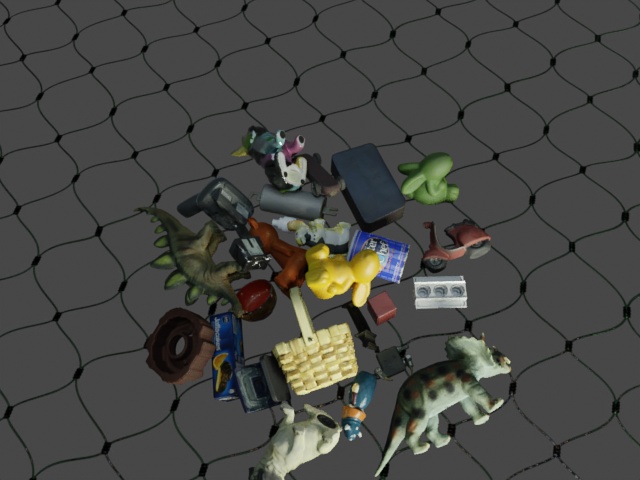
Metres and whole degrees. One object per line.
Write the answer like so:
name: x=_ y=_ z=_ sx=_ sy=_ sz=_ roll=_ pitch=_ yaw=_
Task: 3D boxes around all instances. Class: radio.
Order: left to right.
radio: x=0.130 y=-0.143 z=1.450 sx=0.131 sy=0.073 sz=0.230 roll=-22 pitch=69 yaw=-8

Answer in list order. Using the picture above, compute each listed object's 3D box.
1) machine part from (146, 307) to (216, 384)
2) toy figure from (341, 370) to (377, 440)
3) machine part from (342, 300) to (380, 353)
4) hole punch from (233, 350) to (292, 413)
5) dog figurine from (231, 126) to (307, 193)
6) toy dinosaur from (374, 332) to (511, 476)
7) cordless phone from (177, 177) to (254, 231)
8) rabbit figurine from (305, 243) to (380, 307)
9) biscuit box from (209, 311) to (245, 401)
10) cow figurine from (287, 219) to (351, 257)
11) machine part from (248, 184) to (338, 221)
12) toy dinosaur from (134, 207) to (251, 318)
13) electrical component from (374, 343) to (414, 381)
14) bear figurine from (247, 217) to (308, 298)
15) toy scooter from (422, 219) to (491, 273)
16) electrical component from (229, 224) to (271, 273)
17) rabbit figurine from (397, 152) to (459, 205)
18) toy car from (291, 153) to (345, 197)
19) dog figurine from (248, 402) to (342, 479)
machine part: x=-0.329 y=0.251 z=1.272 sx=0.179 sy=0.056 sz=0.179 roll=-10 pitch=67 yaw=24
toy figure: x=0.086 y=0.378 z=1.226 sx=0.064 sy=0.058 sz=0.154 roll=30 pitch=66 yaw=-10
machine part: x=0.099 y=0.206 z=1.300 sx=0.039 sy=0.084 sz=0.139 roll=-39 pitch=54 yaw=18
hole punch: x=-0.130 y=0.330 z=1.231 sx=0.092 sy=0.115 sz=0.142 roll=-28 pitch=69 yaw=11
dog figurine: x=-0.143 y=-0.217 z=1.441 sx=0.219 sy=0.108 sz=0.191 roll=-1 pitch=92 yaw=45
toy dinosaur: x=0.260 y=0.348 z=1.208 sx=0.405 sy=0.131 sz=0.192 roll=-26 pitch=55 yaw=-4
cordless phone: x=-0.284 y=-0.074 z=1.430 sx=0.184 sy=0.146 sz=0.089 roll=-20 pitch=42 yaw=33
rabbit figurine: x=0.065 y=0.084 z=1.275 sx=0.173 sy=0.162 sz=0.122 roll=-22 pitch=31 yaw=12
biscuit box: x=-0.220 y=0.275 z=1.278 sx=0.063 sy=0.059 sz=0.203 roll=-14 pitch=64 yaw=11
cow figurine: x=-0.004 y=-0.004 z=1.383 sx=0.167 sy=0.068 sz=0.098 roll=4 pitch=84 yaw=-10
machine part: x=-0.071 y=-0.099 z=1.435 sx=0.243 sy=0.079 sz=0.079 roll=12 pitch=67 yaw=9
toy dinosaur: x=-0.327 y=0.037 z=1.369 sx=0.198 sy=0.105 sz=0.472 roll=-35 pitch=57 yaw=-10
electrical component: x=0.174 y=0.291 z=1.269 sx=0.102 sy=0.045 sz=0.078 roll=-16 pitch=68 yaw=-5
bear figurine: x=-0.119 y=0.038 z=1.355 sx=0.196 sy=0.120 sz=0.132 roll=29 pitch=74 yaw=16
toy scooter: x=0.336 y=-0.003 z=1.379 sx=0.184 sy=0.075 sz=0.135 roll=-21 pitch=66 yaw=-2
electrical component: x=-0.178 y=0.019 z=1.292 sx=0.075 sy=0.047 sz=0.119 roll=-10 pitch=52 yaw=-42
rabbit figurine: x=0.284 y=-0.175 z=1.403 sx=0.159 sy=0.170 sz=0.121 roll=-6 pitch=66 yaw=-1
toy car: x=-0.011 y=-0.176 z=1.453 sx=0.089 sy=0.053 sz=0.202 roll=-19 pitch=42 yaw=-22
dog figurine: x=-0.052 y=0.474 z=1.187 sx=0.172 sy=0.121 sz=0.190 roll=20 pitch=101 yaw=-21
